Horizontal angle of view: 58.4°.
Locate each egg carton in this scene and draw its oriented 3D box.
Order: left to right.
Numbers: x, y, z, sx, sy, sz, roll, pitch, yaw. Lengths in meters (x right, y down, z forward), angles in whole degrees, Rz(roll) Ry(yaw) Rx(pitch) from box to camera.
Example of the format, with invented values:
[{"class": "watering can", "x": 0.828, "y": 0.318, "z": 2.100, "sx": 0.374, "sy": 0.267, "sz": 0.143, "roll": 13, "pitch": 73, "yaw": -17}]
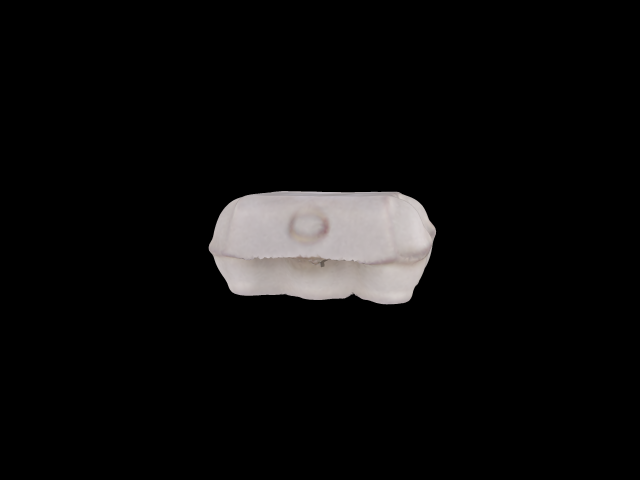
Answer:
[{"class": "egg carton", "x": 0.004, "y": 0.001, "z": 0.400, "sx": 0.150, "sy": 0.069, "sz": 0.107, "roll": 2, "pitch": 7, "yaw": 14}]
